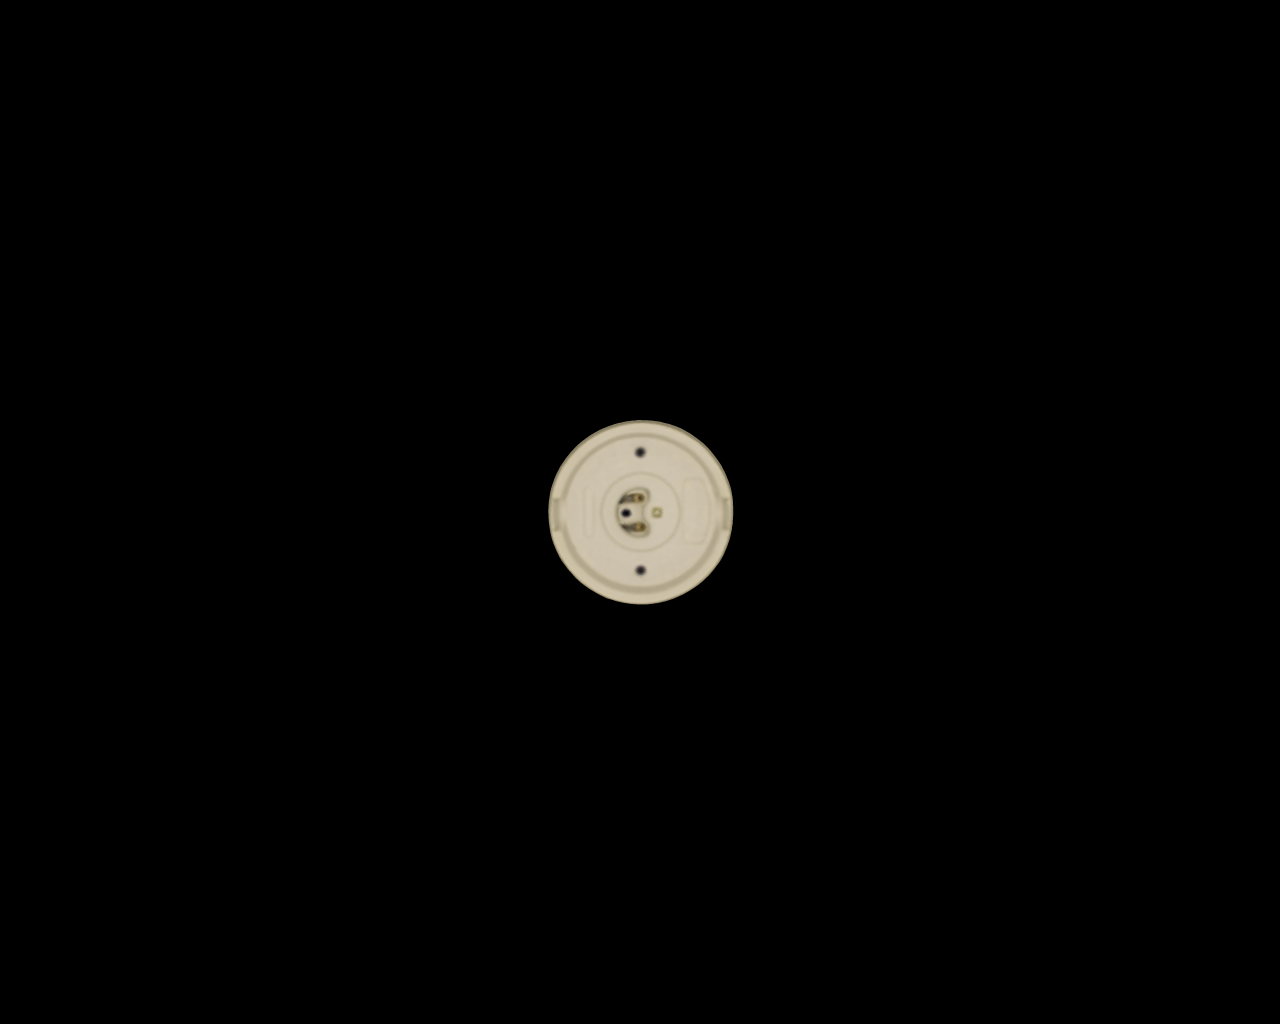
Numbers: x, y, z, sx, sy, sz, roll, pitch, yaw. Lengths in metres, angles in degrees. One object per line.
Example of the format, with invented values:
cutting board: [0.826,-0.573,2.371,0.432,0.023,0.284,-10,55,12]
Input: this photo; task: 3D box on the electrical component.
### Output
electrical component: [0.001,-0.003,0.650,0.108,0.108,0.060,0,8,0]
